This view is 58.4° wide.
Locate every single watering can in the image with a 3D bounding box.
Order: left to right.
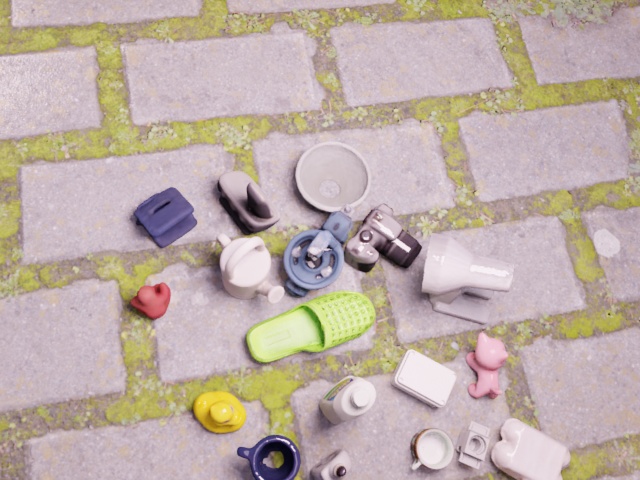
[{"bbox_3d":[-0.139,0.051,1.123,0.173,0.194,0.101,25,71,2],"label":"watering can"}]

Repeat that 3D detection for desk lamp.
[{"bbox_3d":[0.287,0.077,1.159,0.203,0.213,0.118,16,71,-2],"label":"desk lamp"}]

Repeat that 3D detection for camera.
[{"bbox_3d":[0.141,0.009,1.222,0.137,0.101,0.143,36,72,5],"label":"camera"}]

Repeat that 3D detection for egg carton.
[{"bbox_3d":[0.418,0.431,1.139,0.150,0.069,0.107,27,71,2],"label":"egg carton"}]

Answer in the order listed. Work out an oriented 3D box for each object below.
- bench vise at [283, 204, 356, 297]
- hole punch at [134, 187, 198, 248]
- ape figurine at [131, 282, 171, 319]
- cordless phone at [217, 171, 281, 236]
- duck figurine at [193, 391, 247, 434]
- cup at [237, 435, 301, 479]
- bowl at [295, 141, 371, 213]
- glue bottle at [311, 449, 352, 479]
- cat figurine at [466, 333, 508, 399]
[{"bbox_3d":[-0.001,0.000,1.144,0.121,0.219,0.207,17,71,-1],"label":"bench vise"},{"bbox_3d":[-0.324,-0.054,1.188,0.109,0.091,0.101,-38,80,-17],"label":"hole punch"},{"bbox_3d":[-0.336,0.115,1.132,0.078,0.092,0.076,-9,73,-10],"label":"ape figurine"},{"bbox_3d":[-0.147,-0.098,1.175,0.094,0.185,0.147,-40,81,-17],"label":"cordless phone"},{"bbox_3d":[-0.191,0.326,1.086,0.104,0.086,0.077,22,71,0],"label":"duck figurine"},{"bbox_3d":[-0.098,0.408,1.066,0.118,0.095,0.092,16,71,-2],"label":"cup"},{"bbox_3d":[0.026,-0.129,1.266,0.167,0.074,0.167,2,72,-7],"label":"bowl"},{"bbox_3d":[0.028,0.416,1.038,0.078,0.173,0.037,-31,78,-15],"label":"glue bottle"},{"bbox_3d":[0.345,0.255,1.160,0.067,0.117,0.128,-2,72,-7],"label":"cat figurine"}]
